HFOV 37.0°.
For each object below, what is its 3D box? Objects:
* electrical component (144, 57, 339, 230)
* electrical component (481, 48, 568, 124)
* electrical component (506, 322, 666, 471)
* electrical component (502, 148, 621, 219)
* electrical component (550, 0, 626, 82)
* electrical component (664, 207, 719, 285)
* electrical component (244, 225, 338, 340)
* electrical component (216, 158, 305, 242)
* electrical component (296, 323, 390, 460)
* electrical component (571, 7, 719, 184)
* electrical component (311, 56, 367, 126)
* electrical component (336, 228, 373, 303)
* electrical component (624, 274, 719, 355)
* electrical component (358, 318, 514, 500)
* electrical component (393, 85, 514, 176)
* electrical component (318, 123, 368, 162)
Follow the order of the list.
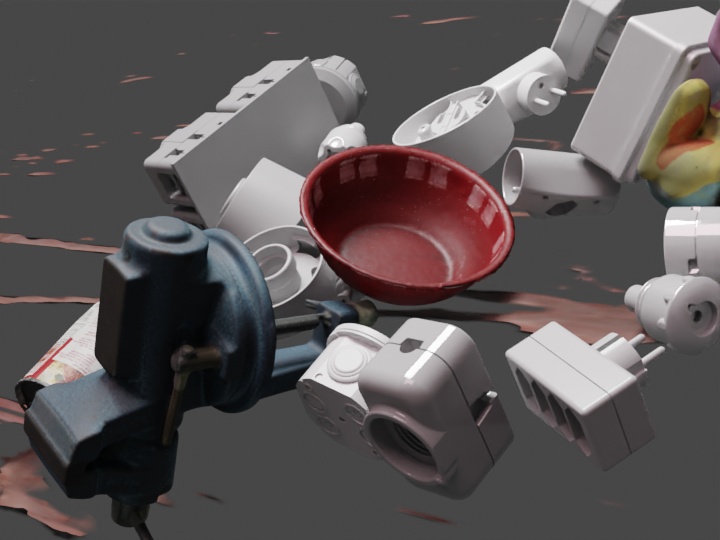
[{"bbox_3d":[-0.108,-0.111,1.038,0.060,0.105,0.186,9,44,46],"label":"electrical component"},{"bbox_3d":[0.157,-0.163,0.982,0.077,0.043,0.079,-33,30,-13],"label":"electrical component"},{"bbox_3d":[0.143,0.062,0.629,0.076,0.047,0.083,-32,30,-11],"label":"electrical component"},{"bbox_3d":[0.145,-0.061,0.815,0.077,0.043,0.079,4,-15,-13],"label":"electrical component"},{"bbox_3d":[0.225,-0.214,0.992,0.076,0.083,0.047,33,54,12],"label":"electrical component"},{"bbox_3d":[0.223,-0.014,0.684,0.047,0.055,0.055,-3,36,29],"label":"electrical component"},{"bbox_3d":[-0.062,0.013,0.871,0.099,0.064,0.099,-14,45,15],"label":"electrical component"},{"bbox_3d":[-0.086,-0.048,0.952,0.099,0.064,0.099,-57,3,5],"label":"electrical component"},{"bbox_3d":[0.003,0.077,0.680,0.080,0.080,0.051,9,48,45],"label":"electrical component"},{"bbox_3d":[0.219,-0.127,0.776,0.056,0.108,0.109,40,38,27],"label":"electrical component"},{"bbox_3d":[-0.035,-0.180,1.121,0.080,0.080,0.051,-9,28,26],"label":"electrical component"},{"bbox_3d":[0.000,0.000,0.844,0.040,0.040,0.078,-8,34,28],"label":"electrical component"},{"bbox_3d":[0.189,0.023,0.660,0.048,0.048,0.062,-35,24,-17],"label":"electrical component"},{"bbox_3d":[0.042,0.084,0.622,0.054,0.095,0.059,9,44,45],"label":"electrical component"},{"bbox_3d":[0.084,-0.122,0.946,0.099,0.064,0.099,-27,34,20],"label":"electrical component"},{"bbox_3d":[-0.012,-0.120,1.044,0.043,0.043,0.062,-8,32,28],"label":"electrical component"}]
